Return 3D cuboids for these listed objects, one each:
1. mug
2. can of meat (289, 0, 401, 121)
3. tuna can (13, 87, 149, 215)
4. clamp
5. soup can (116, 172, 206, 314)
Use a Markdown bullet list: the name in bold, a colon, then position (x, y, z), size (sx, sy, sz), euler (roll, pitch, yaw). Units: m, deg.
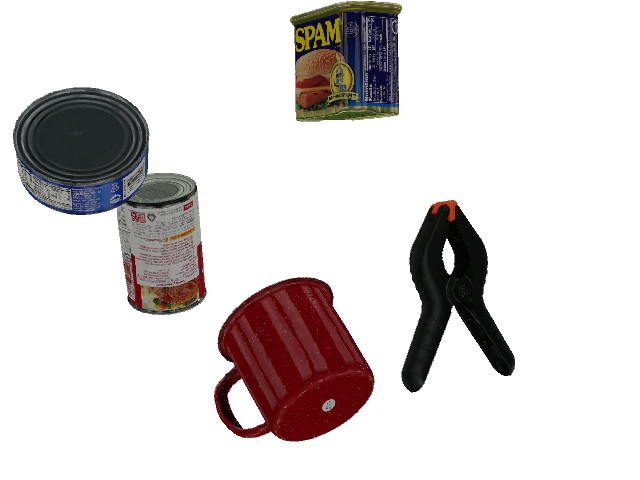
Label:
- **mug**: position (-0.024, 0.094, 0.754), size (0.117, 0.081, 0.093), euler (-37, -34, 6)
- **can of meat**: position (0.019, -0.139, 0.845), size (0.057, 0.084, 0.102), euler (-3, 3, -32)
- **tuna can**: position (-0.155, -0.058, 0.697), size (0.086, 0.086, 0.034), euler (0, -38, -9)
- **clamp**: position (0.110, 0.053, 0.954), size (0.120, 0.171, 0.039), euler (-15, 1, -36)
- **soup can**: position (-0.134, 0.002, 0.899), size (0.068, 0.102, 0.068), euler (-2, 25, 1)
